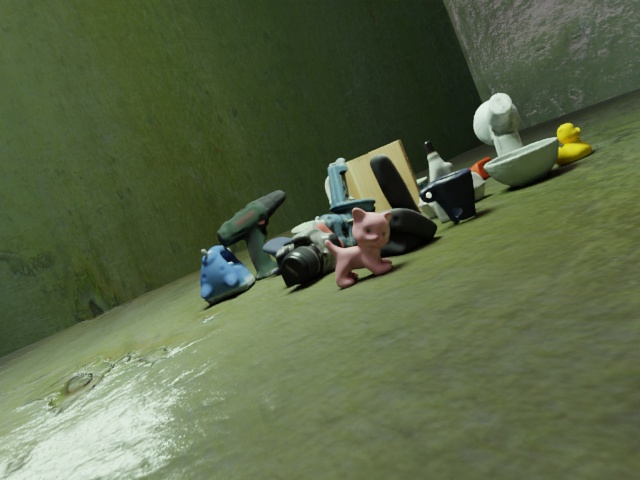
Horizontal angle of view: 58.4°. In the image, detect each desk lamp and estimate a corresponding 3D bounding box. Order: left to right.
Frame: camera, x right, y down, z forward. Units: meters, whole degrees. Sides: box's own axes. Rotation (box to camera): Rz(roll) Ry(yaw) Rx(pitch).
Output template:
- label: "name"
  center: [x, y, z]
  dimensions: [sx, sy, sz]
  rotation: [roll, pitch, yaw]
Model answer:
- label: "desk lamp"
  center: [0.479, -0.268, 1.469]
  dimensions: [0.118, 0.213, 0.203]
  rotation: [-22, 5, 9]

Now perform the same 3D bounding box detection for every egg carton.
- label: "egg carton"
  center: [0.310, -0.106, 1.343]
  dimensions: [0.150, 0.069, 0.107]
  rotation: [-25, 5, -19]

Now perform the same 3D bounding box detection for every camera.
- label: "camera"
  center: [-0.040, 0.038, 1.191]
  dimensions: [0.142, 0.101, 0.137]
  rotation: [-20, 6, 32]

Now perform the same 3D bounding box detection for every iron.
- label: "iron"
  center: [-0.252, 0.074, 1.527]
  dimensions: [0.118, 0.141, 0.258]
  rotation: [-22, 5, 7]

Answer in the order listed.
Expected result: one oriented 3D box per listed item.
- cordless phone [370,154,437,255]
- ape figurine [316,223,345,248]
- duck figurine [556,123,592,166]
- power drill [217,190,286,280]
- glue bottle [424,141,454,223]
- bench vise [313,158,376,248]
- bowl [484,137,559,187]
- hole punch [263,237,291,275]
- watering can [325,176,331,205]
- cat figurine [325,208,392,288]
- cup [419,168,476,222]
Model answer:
- label: "cordless phone"
  center: [0.129, -0.069, 1.089]
  dimensions: [0.094, 0.185, 0.147]
  rotation: [-26, 6, -31]
- label: "ape figurine"
  center: [0.012, 0.005, 1.361]
  dimensions: [0.076, 0.092, 0.078]
  rotation: [-22, 5, 12]
- label: "duck figurine"
  center: [0.576, -0.226, 1.328]
  dimensions: [0.105, 0.086, 0.077]
  rotation: [-26, 6, -30]
- label: "power drill"
  center: [-0.159, -0.008, 1.586]
  dimensions: [0.230, 0.208, 0.075]
  rotation: [-26, 6, -28]
- label: "glue bottle"
  center: [0.258, -0.128, 1.208]
  dimensions: [0.078, 0.173, 0.037]
  rotation: [-22, 5, 4]
- label: "bench vise"
  center: [0.061, -0.094, 1.455]
  dimensions: [0.121, 0.220, 0.208]
  rotation: [-20, 6, 32]
- label: "bowl"
  center: [0.454, -0.163, 1.267]
  dimensions: [0.167, 0.075, 0.167]
  rotation: [-23, 5, 2]
- label: "hole punch"
  center: [-0.080, 0.030, 1.512]
  dimensions: [0.100, 0.091, 0.109]
  rotation: [-19, 6, 33]
- label: "watering can"
  center: [0.081, -0.120, 1.781]
  dimensions: [0.101, 0.194, 0.173]
  rotation: [-23, 5, -2]
- label: "cat figurine"
  center: [0.070, 0.004, 0.967]
  dimensions: [0.127, 0.118, 0.067]
  rotation: [-22, 5, 11]
- label: "cup"
  center: [0.259, -0.079, 1.133]
  dimensions: [0.118, 0.095, 0.091]
  rotation: [-24, 5, -16]
